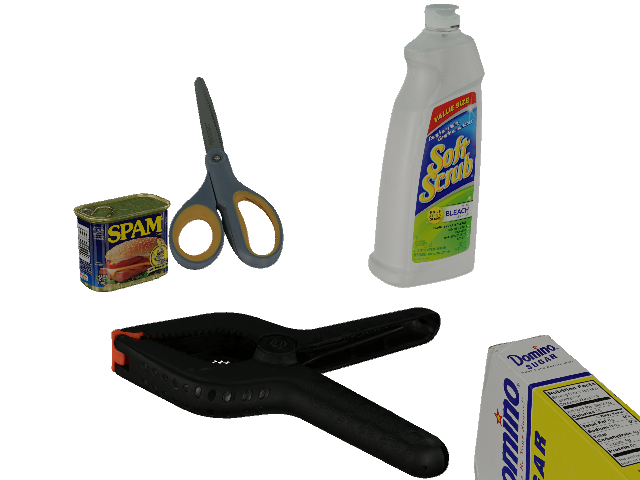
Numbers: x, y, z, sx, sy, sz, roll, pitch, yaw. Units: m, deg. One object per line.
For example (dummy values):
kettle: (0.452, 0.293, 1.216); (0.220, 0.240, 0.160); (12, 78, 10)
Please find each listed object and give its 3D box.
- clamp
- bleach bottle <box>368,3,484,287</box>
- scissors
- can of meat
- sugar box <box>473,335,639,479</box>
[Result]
clamp: (-0.020, 0.074, 0.651); (0.210, 0.036, 0.164); (9, 24, 8)
bleach bottle: (0.099, -0.087, 0.977); (0.102, 0.251, 0.068); (-11, 24, -26)
scissors: (-0.098, -0.051, 0.854); (0.096, 0.202, 0.016); (-22, -32, -17)
can of meat: (-0.213, 0.002, 1.155); (0.101, 0.084, 0.058); (-15, 25, -40)
sugar box: (0.138, 0.129, 0.522); (0.048, 0.093, 0.176); (-9, 27, -23)
